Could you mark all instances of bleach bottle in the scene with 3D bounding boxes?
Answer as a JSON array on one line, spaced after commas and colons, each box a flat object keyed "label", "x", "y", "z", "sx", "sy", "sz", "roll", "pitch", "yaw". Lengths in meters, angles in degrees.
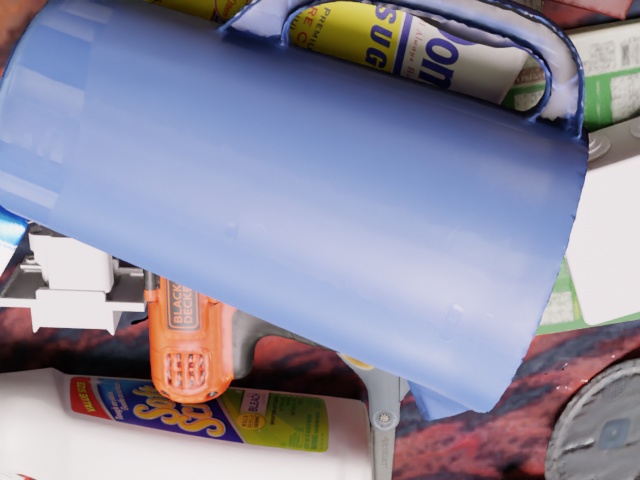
[{"label": "bleach bottle", "x": -0.099, "y": 0.118, "z": 0.609, "sx": 0.251, "sy": 0.102, "sz": 0.068, "roll": 8, "pitch": 109, "yaw": -2}]

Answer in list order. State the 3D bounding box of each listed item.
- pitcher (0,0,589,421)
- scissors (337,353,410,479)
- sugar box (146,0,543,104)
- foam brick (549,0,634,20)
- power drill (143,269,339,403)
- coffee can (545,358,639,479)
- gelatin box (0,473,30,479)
[{"label": "pitcher", "x": -0.011, "y": -0.035, "z": 0.469, "sx": 0.243, "sy": 0.149, "sz": 0.145, "roll": 20, "pitch": 156, "yaw": 2}, {"label": "scissors", "x": 0.057, "y": 0.097, "z": 0.653, "sx": 0.096, "sy": 0.016, "sz": 0.202, "roll": -11, "pitch": 118, "yaw": 10}, {"label": "sugar box", "x": 0.007, "y": -0.106, "z": 0.510, "sx": 0.176, "sy": 0.048, "sz": 0.093, "roll": 24, "pitch": 128, "yaw": -3}, {"label": "foam brick", "x": 0.125, "y": -0.151, "z": 0.490, "sx": 0.051, "sy": 0.053, "sz": 0.078, "roll": 13, "pitch": 120, "yaw": -5}, {"label": "power drill", "x": -0.004, "y": 0.001, "z": 0.569, "sx": 0.187, "sy": 0.057, "sz": 0.184, "roll": 2, "pitch": 109, "yaw": 4}, {"label": "coffee can", "x": 0.218, "y": 0.150, "z": 0.628, "sx": 0.140, "sy": 0.103, "sz": 0.103, "roll": 39, "pitch": 114, "yaw": -19}, {"label": "gelatin box", "x": -0.216, "y": 0.132, "z": 0.674, "sx": 0.073, "sy": 0.030, "sz": 0.089, "roll": 29, "pitch": 114, "yaw": -13}]
